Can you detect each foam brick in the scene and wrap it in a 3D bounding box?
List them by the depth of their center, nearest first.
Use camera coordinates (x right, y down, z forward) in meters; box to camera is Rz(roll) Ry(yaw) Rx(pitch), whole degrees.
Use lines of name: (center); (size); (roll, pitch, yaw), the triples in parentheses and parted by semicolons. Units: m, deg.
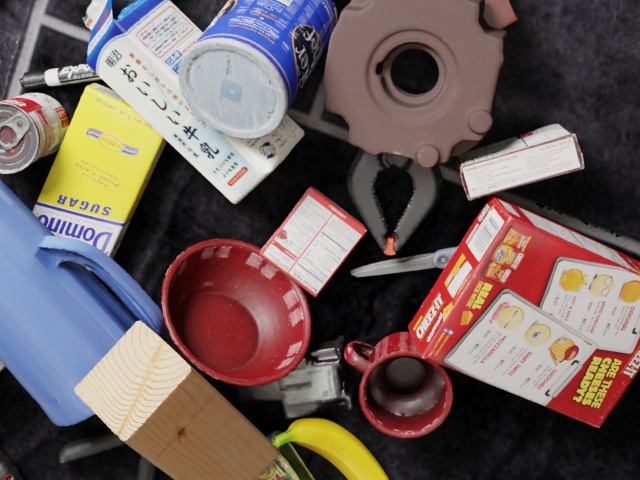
foam brick: (0.145, -0.230, 1.009); (0.053, 0.051, 0.078); (-28, 100, 10)

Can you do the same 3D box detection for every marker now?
marker: (-0.244, -0.168, 1.076); (0.121, 0.020, 0.020); (-7, 103, 7)

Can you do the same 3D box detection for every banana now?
banana: (0.031, 0.247, 1.135); (0.197, 0.037, 0.069); (43, 63, -16)

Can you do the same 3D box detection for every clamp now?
clamp: (0.066, -0.092, 1.059); (0.164, 0.036, 0.210); (11, 104, 7)
clamp: (-0.203, 0.213, 1.158); (0.120, 0.039, 0.171); (30, 99, -7)

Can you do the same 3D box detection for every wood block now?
wood block: (-0.134, 0.179, 1.048); (0.090, 0.206, 0.090); (-47, 52, -10)

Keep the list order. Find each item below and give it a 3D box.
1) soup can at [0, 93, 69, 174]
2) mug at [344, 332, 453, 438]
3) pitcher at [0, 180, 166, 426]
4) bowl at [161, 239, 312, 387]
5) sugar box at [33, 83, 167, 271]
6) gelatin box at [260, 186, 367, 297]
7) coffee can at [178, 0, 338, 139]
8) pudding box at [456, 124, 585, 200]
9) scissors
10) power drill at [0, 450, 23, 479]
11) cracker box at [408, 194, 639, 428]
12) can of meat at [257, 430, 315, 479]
soup can: (-0.294, -0.107, 1.052); (0.068, 0.102, 0.068); (1, 104, 5)
mug: (0.077, 0.138, 1.092); (0.117, 0.081, 0.093); (27, 105, -2)
pitcher: (-0.276, 0.052, 1.046); (0.149, 0.145, 0.242); (-43, 115, -15)
bowl: (-0.091, 0.081, 1.078); (0.162, 0.162, 0.055); (37, 140, -5)
sugar box: (-0.226, -0.061, 1.087); (0.093, 0.048, 0.176); (26, 104, -2)
gelatin box: (-0.007, 0.001, 1.087); (0.073, 0.030, 0.089); (37, 95, -4)
coffee can: (-0.054, -0.174, 0.975); (0.103, 0.140, 0.103); (14, 136, 14)
pudding box: (0.189, -0.075, 1.024); (0.113, 0.090, 0.039); (-18, 101, 8)
scissors: (0.141, 0.034, 1.094); (0.202, 0.016, 0.096); (-24, 101, 11)
power drill: (-0.374, 0.301, 1.187); (0.184, 0.057, 0.187); (-37, 101, 9)
cracker box: (0.219, 0.071, 1.040); (0.213, 0.072, 0.164); (22, 110, -19)
can of meat: (-0.055, 0.267, 1.150); (0.084, 0.057, 0.102); (-31, 100, 9)
